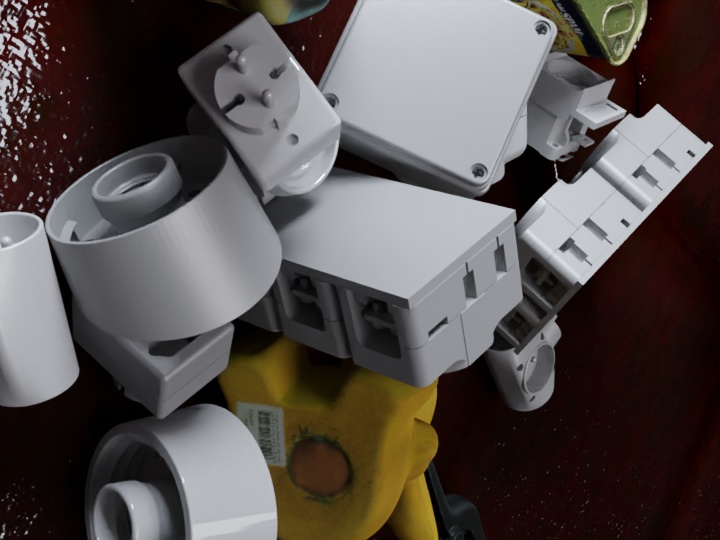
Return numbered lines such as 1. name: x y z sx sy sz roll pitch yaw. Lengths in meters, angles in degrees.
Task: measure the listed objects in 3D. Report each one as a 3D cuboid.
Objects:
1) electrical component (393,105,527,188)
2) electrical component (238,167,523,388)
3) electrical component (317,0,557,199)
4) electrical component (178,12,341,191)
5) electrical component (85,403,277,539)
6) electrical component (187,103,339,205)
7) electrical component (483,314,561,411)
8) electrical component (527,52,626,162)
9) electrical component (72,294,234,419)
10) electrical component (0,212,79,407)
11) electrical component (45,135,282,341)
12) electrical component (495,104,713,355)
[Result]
1. electrical component: 0.065 -0.089 0.696 0.095 0.054 0.059 -29 125 -40
2. electrical component: 0.000 0.000 0.576 0.089 0.150 0.061 -38 130 -36
3. electrical component: 0.039 -0.109 0.612 0.056 0.109 0.108 137 -23 -82
4. electrical component: -0.046 -0.079 0.489 0.047 0.065 0.076 -37 179 -4
5. electrical component: -0.099 0.125 0.546 0.060 0.108 0.108 -1 105 -44
6. electrical component: -0.049 -0.070 0.566 0.058 0.057 0.078 -43 133 -31
7. electrical component: 0.131 0.057 0.840 0.079 0.044 0.077 -51 137 -24
8. electrical component: 0.141 -0.116 0.766 0.042 0.081 0.063 -23 144 -43
9. electrical component: -0.106 0.042 0.542 0.047 0.066 0.076 -39 160 -34
10. electrical component: -0.168 0.025 0.471 0.079 0.044 0.077 -31 126 -40
11. electrical component: -0.093 -0.017 0.502 0.099 0.099 0.064 -43 128 -31
12. electrical component: 0.166 -0.035 0.792 0.186 0.060 0.105 -41 169 -33
